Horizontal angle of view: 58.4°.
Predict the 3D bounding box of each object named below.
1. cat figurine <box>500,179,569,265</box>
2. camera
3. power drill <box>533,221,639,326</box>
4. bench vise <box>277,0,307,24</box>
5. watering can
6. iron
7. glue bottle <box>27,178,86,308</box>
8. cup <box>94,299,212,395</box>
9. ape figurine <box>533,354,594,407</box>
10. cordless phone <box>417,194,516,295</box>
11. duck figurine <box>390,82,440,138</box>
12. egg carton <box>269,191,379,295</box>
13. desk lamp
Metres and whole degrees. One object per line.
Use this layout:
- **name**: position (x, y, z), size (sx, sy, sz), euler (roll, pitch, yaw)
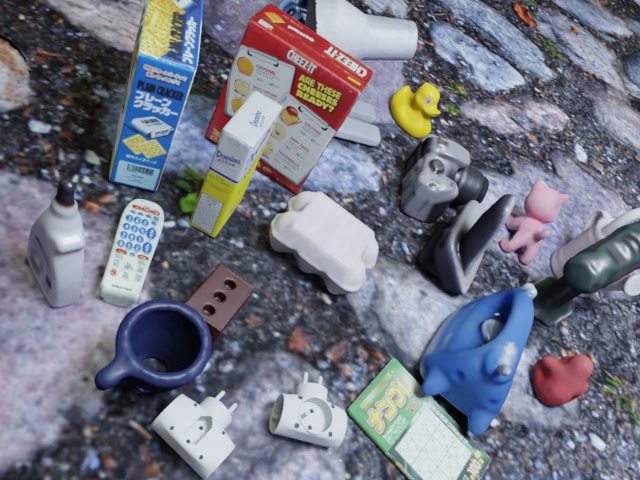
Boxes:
- **cat figurine**: position (0.378, -0.039, 0.994), size (0.067, 0.117, 0.128), euler (29, 48, -7)
- **camera**: position (0.216, -0.100, 0.958), size (0.137, 0.100, 0.143), euler (24, 48, -12)
- **power drill**: position (0.430, 0.048, 0.897), size (0.230, 0.208, 0.075), euler (-18, 67, -37)
- **bench vise**: position (-0.025, -0.394, 0.957), size (0.122, 0.219, 0.207), euler (-4, 59, -31)
- **watering can**: position (0.500, 0.017, 0.970), size (0.101, 0.193, 0.172), euler (-2, 58, -31)
- **iron**: position (0.240, 0.127, 0.777), size (0.118, 0.141, 0.259), euler (39, 47, 2)
- **glue bottle**: position (-0.257, -0.003, 0.568), size (0.037, 0.173, 0.078), euler (-20, 68, -38)
- **cup**: position (-0.174, 0.125, 0.574), size (0.091, 0.095, 0.118), euler (49, 48, 11)
- **ape figurine**: position (0.357, 0.195, 0.827), size (0.077, 0.092, 0.076), euler (47, 48, 9)
- **cordless phone**: position (0.242, -0.017, 0.855), size (0.094, 0.185, 0.148), euler (36, 47, -1)
- **duck figurine**: position (0.184, -0.254, 1.064), size (0.078, 0.086, 0.104), euler (-12, 64, -35)
- **egg carton**: position (0.007, 0.003, 0.785), size (0.150, 0.069, 0.107), euler (36, 47, -1)
- **desk lamp**: position (0.046, -0.275, 0.914), size (0.204, 0.213, 0.118), euler (10, 53, -23)
